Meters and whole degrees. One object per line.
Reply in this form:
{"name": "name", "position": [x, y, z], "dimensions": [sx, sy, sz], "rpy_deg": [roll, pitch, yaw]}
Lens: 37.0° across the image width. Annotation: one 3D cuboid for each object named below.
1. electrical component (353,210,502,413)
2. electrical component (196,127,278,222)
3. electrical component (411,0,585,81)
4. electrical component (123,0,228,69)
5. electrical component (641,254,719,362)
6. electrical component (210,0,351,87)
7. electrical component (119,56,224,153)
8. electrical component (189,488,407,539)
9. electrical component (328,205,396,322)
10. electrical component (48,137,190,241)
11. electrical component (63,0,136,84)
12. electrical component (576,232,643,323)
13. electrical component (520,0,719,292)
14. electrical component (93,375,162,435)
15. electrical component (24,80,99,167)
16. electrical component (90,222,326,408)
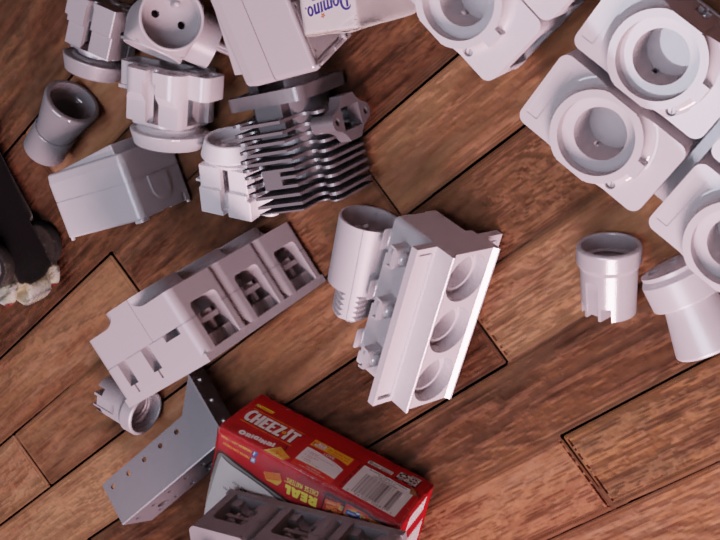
{"name": "electrical component", "position": [0.042, 0.026, 0.729], "dimensions": [0.063, 0.079, 0.121], "rpy_deg": [39, 126, 38]}
{"name": "electrical component", "position": [-0.090, -0.071, 0.780], "dimensions": [0.066, 0.048, 0.055], "rpy_deg": [13, 123, 25]}
{"name": "electrical component", "position": [0.100, -0.192, 0.612], "dimensions": [0.089, 0.062, 0.150], "rpy_deg": [49, 125, 5]}
{"name": "electrical component", "position": [-0.120, -0.165, 0.749], "dimensions": [0.079, 0.077, 0.044], "rpy_deg": [21, 91, -20]}
{"name": "electrical component", "position": [0.200, 0.021, 0.649], "dimensions": [0.045, 0.045, 0.055], "rpy_deg": [-25, 96, 35]}
{"name": "electrical component", "position": [-0.058, -0.171, 0.671], "dimensions": [0.061, 0.061, 0.096], "rpy_deg": [-9, 118, 27]}
{"name": "electrical component", "position": [-0.138, -0.119, 0.781], "dimensions": [0.078, 0.058, 0.057], "rpy_deg": [17, 114, 24]}
{"name": "electrical component", "position": [-0.044, 0.224, 0.771], "dimensions": [0.150, 0.062, 0.089], "rpy_deg": [7, 114, 28]}
{"name": "electrical component", "position": [0.000, 0.000, 0.757], "dimensions": [0.043, 0.043, 0.081], "rpy_deg": [22, 119, 21]}
{"name": "electrical component", "position": [-0.192, -0.065, 0.830], "dimensions": [0.096, 0.062, 0.061], "rpy_deg": [-11, 103, 33]}
{"name": "electrical component", "position": [-0.193, -0.172, 0.800], "dimensions": [0.066, 0.048, 0.055], "rpy_deg": [26, 113, 19]}
{"name": "electrical component", "position": [0.156, 0.005, 0.672], "dimensions": [0.040, 0.040, 0.046], "rpy_deg": [8, 118, 27]}
{"name": "electrical component", "position": [0.195, -0.072, 0.605], "dimensions": [0.186, 0.060, 0.105], "rpy_deg": [41, 124, 10]}
{"name": "electrical component", "position": [-0.200, 0.114, 0.921], "dimensions": [0.046, 0.040, 0.040], "rpy_deg": [23, 119, 27]}
{"name": "electrical component", "position": [-0.240, -0.113, 0.853], "dimensions": [0.044, 0.044, 0.065], "rpy_deg": [49, 129, 5]}
{"name": "electrical component", "position": [-0.107, 0.025, 0.763], "dimensions": [0.089, 0.150, 0.061], "rpy_deg": [-30, 93, 35]}
